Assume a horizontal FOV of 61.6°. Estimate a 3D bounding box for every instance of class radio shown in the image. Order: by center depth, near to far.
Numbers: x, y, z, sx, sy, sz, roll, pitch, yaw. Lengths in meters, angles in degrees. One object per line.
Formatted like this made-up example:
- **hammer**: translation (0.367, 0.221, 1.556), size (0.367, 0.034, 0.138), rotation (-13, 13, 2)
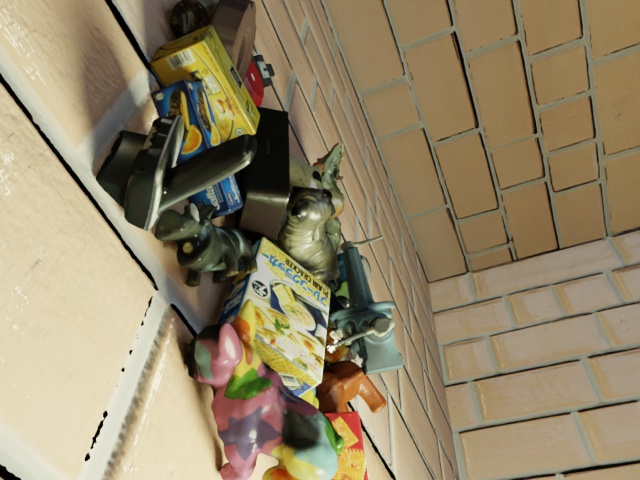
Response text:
- **radio**: translation (-0.100, -0.114, 0.935), size (0.131, 0.073, 0.230), rotation (112, -18, -46)

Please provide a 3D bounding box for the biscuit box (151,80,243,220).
- **biscuit box**: translation (-0.180, -0.131, 0.802), size (0.059, 0.063, 0.202), rotation (-40, 112, -72)

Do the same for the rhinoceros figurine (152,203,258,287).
- **rhinoceros figurine**: translation (-0.153, 0.004, 0.738), size (0.190, 0.073, 0.112), rotation (24, 53, -70)

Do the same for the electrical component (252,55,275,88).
- **electrical component**: translation (-0.142, -0.378, 1.213), size (0.119, 0.048, 0.074), rotation (-68, 139, -67)

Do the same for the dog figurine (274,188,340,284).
- **dog figurine**: translation (-0.003, 0.000, 0.960), size (0.172, 0.190, 0.121), rotation (10, 51, -32)

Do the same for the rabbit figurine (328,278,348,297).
- **rabbit figurine**: translation (0.059, 0.168, 1.289), size (0.170, 0.121, 0.159), rotation (85, -12, -72)

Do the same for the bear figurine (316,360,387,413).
- **bear figurine**: translation (0.033, 0.290, 0.979), size (0.132, 0.120, 0.196), rotation (62, 13, 6)

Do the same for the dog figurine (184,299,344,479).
- **dog figurine**: translation (-0.070, 0.188, 0.664), size (0.108, 0.192, 0.219), rotation (-46, 134, -65)

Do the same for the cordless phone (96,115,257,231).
- **cordless phone**: translation (-0.154, -0.102, 0.635), size (0.088, 0.184, 0.147), rotation (55, 23, -37)

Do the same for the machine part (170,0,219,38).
- **machine part**: translation (-0.205, -0.398, 0.963), size (0.243, 0.079, 0.079), rotation (-79, 149, -60)

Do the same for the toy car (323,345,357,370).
- **toy car**: translation (0.024, 0.200, 1.138), size (0.089, 0.053, 0.202), rotation (-34, 111, -44)

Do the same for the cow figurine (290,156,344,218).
- **cow figurine**: translation (-0.035, -0.108, 1.113), size (0.195, 0.085, 0.127), rotation (29, 46, -12)

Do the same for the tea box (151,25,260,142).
- **tea box**: translation (-0.177, -0.238, 0.857), size (0.068, 0.098, 0.169), rotation (-88, 157, -47)

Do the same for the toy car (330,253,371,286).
- **toy car**: translation (0.085, 0.085, 1.423), size (0.161, 0.103, 0.109), rotation (-48, 121, -70)

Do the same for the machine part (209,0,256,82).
- **machine part**: translation (-0.155, -0.332, 0.938), size (0.179, 0.056, 0.179), rotation (-161, -94, -89)

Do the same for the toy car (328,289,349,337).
- **toy car**: translation (-0.011, 0.108, 1.065), size (0.201, 0.056, 0.073), rotation (45, 34, -7)

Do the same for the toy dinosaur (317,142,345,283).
- **toy dinosaur**: translation (0.002, -0.046, 1.265), size (0.192, 0.131, 0.405), rotation (45, 39, -59)

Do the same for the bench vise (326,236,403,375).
- **bench vise**: translation (0.072, 0.110, 0.928), size (0.223, 0.129, 0.240), rotation (63, 15, -73)

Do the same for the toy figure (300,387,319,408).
- **toy figure**: translation (-0.048, 0.244, 0.843), size (0.089, 0.082, 0.180), rotation (49, 31, -28)
